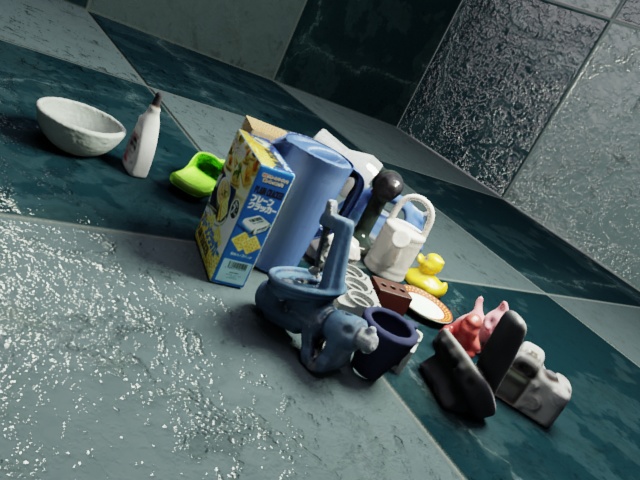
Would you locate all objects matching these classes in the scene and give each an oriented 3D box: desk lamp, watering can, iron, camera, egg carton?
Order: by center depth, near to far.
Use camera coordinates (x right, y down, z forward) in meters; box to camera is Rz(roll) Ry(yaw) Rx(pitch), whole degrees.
[{"bbox_3d":[0.379,0.239,1.036,0.143,0.101,0.137,33,21,16],"label":"camera"},{"bbox_3d":[0.011,0.004,1.202,0.108,0.069,0.150,4,30,-48],"label":"egg carton"},{"bbox_3d":[0.184,-0.008,1.265,0.101,0.194,0.172,22,20,-14],"label":"watering can"},{"bbox_3d":[0.016,-0.140,1.353,0.203,0.213,0.118,27,20,-1],"label":"desk lamp"},{"bbox_3d":[0.159,-0.069,1.464,0.257,0.141,0.119,35,21,21],"label":"iron"}]

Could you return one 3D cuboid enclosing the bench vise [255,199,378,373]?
[{"bbox_3d":[0.019,0.066,0.836,0.207,0.219,0.122,32,20,15],"label":"bench vise"}]

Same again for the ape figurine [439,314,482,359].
[{"bbox_3d":[0.267,0.176,1.065,0.077,0.092,0.076,35,21,21],"label":"ape figurine"}]

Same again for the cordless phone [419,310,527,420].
[{"bbox_3d":[0.253,0.174,0.913,0.094,0.185,0.147,16,22,-28],"label":"cordless phone"}]

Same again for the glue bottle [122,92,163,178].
[{"bbox_3d":[-0.347,-0.214,1.141,0.037,0.173,0.078,7,28,-44],"label":"glue bottle"}]

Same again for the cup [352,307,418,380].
[{"bbox_3d":[0.097,0.163,0.879,0.118,0.095,0.091,3,31,-49],"label":"cup"}]

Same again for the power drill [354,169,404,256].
[{"bbox_3d":[0.131,-0.073,1.339,0.075,0.208,0.229,25,20,-4],"label":"power drill"}]

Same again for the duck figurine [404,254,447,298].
[{"bbox_3d":[0.252,0.075,1.306,0.104,0.086,0.078,38,22,28],"label":"duck figurine"}]

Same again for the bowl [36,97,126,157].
[{"bbox_3d":[-0.472,-0.210,1.118,0.167,0.074,0.167,24,20,-9],"label":"bowl"}]

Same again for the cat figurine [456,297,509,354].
[{"bbox_3d":[0.341,0.166,1.145,0.067,0.117,0.127,16,22,-28],"label":"cat figurine"}]
